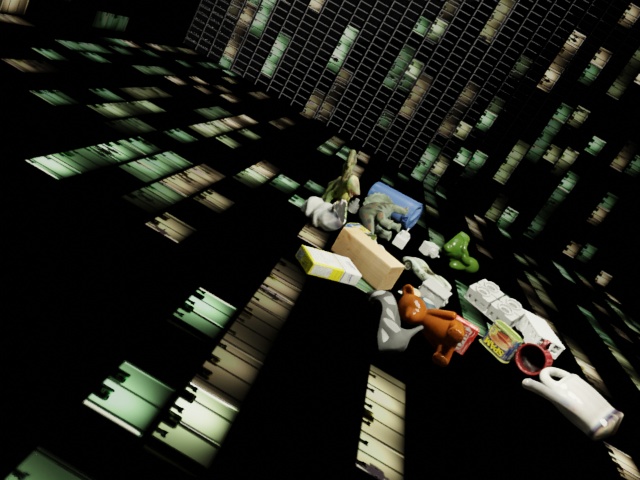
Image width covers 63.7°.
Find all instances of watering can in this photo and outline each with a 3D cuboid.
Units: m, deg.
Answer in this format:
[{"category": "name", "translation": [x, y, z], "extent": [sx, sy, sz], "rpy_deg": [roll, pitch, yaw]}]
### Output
[{"category": "watering can", "translation": [0.674, 0.435, 1.375], "extent": [0.347, 0.102, 0.228], "rpy_deg": [9, 29, -47]}]

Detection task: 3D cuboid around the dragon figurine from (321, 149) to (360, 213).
[{"category": "dragon figurine", "translation": [0.095, -0.243, 2.032], "extent": [0.122, 0.239, 0.418], "rpy_deg": [20, 23, -16]}]

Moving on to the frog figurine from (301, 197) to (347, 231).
[{"category": "frog figurine", "translation": [0.005, -0.089, 1.763], "extent": [0.159, 0.120, 0.140], "rpy_deg": [-3, 27, 28]}]
